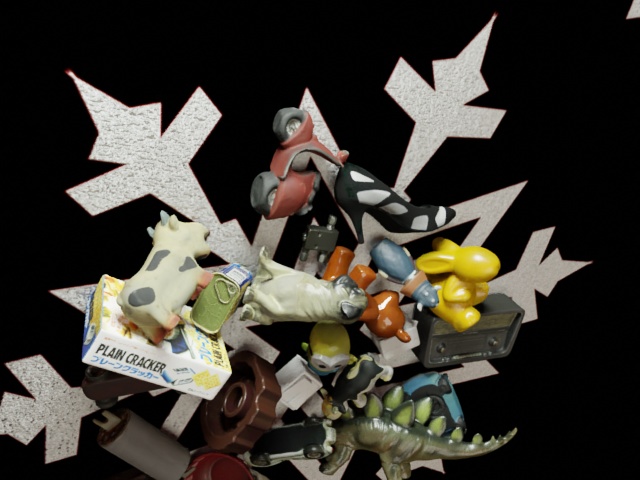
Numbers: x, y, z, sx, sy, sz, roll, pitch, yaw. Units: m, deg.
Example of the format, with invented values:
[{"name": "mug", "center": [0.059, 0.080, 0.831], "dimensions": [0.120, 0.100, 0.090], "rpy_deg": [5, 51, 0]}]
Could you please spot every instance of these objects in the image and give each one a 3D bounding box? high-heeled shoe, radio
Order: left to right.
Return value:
[{"name": "high-heeled shoe", "center": [0.135, -0.079, 0.946], "dimensions": [0.249, 0.086, 0.145], "rpy_deg": [-14, 99, -30]}, {"name": "radio", "center": [0.307, 0.191, 1.137], "dimensions": [0.230, 0.073, 0.131], "rpy_deg": [-2, 117, -19]}]

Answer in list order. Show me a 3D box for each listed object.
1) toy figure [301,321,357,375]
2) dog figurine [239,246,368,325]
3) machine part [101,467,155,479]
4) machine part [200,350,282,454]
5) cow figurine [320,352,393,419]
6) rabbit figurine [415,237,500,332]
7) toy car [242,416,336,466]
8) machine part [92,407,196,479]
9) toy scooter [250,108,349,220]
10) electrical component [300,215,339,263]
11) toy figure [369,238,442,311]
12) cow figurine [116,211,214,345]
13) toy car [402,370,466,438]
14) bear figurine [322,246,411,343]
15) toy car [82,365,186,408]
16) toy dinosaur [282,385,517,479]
[{"name": "toy figure", "center": [0.010, 0.201, 0.991], "dimensions": [0.082, 0.089, 0.180], "rpy_deg": [-22, 166, -9]}, {"name": "dog figurine", "center": [-0.027, 0.106, 0.903], "dimensions": [0.191, 0.172, 0.121], "rpy_deg": [19, 74, -3]}, {"name": "machine part", "center": [-0.379, 0.560, 1.070], "dimensions": [0.201, 0.087, 0.201], "rpy_deg": [-19, 123, -11]}, {"name": "machine part", "center": [-0.144, 0.293, 0.970], "dimensions": [0.056, 0.179, 0.179], "rpy_deg": [37, 100, -34]}, {"name": "cow figurine", "center": [0.057, 0.290, 1.053], "dimensions": [0.167, 0.068, 0.098], "rpy_deg": [-47, 149, 8]}, {"name": "rabbit figurine", "center": [0.267, 0.063, 1.015], "dimensions": [0.122, 0.162, 0.173], "rpy_deg": [-42, 169, -34]}, {"name": "toy car", "center": [-0.063, 0.406, 1.079], "dimensions": [0.202, 0.073, 0.056], "rpy_deg": [-14, 136, 15]}, {"name": "machine part", "center": [-0.326, 0.386, 1.003], "dimensions": [0.079, 0.079, 0.243], "rpy_deg": [-38, 124, 1]}, {"name": "toy scooter", "center": [-0.027, -0.110, 0.858], "dimensions": [0.135, 0.075, 0.183], "rpy_deg": [11, 108, -29]}, {"name": "electrical component", "center": [-0.002, -0.003, 0.952], "dimensions": [0.063, 0.021, 0.094], "rpy_deg": [7, 114, -23]}, {"name": "toy figure", "center": [0.159, 0.063, 0.984], "dimensions": [0.154, 0.058, 0.064], "rpy_deg": [47, 114, 6]}, {"name": "cow figurine", "center": [-0.230, 0.043, 0.810], "dimensions": [0.127, 0.195, 0.085], "rpy_deg": [41, 135, -12]}, {"name": "toy car", "center": [0.256, 0.352, 1.178], "dimensions": [0.109, 0.103, 0.161], "rpy_deg": [-31, 91, 19]}, {"name": "bear figurine", "center": [0.097, 0.110, 0.991], "dimensions": [0.196, 0.120, 0.132], "rpy_deg": [20, 104, -30]}, {"name": "toy car", "center": [-0.311, 0.239, 0.946], "dimensions": [0.202, 0.053, 0.089], "rpy_deg": [-9, 124, -11]}, {"name": "toy dinosaur", "center": [0.155, 0.409, 1.112], "dimensions": [0.472, 0.105, 0.198], "rpy_deg": [8, 97, 5]}]
